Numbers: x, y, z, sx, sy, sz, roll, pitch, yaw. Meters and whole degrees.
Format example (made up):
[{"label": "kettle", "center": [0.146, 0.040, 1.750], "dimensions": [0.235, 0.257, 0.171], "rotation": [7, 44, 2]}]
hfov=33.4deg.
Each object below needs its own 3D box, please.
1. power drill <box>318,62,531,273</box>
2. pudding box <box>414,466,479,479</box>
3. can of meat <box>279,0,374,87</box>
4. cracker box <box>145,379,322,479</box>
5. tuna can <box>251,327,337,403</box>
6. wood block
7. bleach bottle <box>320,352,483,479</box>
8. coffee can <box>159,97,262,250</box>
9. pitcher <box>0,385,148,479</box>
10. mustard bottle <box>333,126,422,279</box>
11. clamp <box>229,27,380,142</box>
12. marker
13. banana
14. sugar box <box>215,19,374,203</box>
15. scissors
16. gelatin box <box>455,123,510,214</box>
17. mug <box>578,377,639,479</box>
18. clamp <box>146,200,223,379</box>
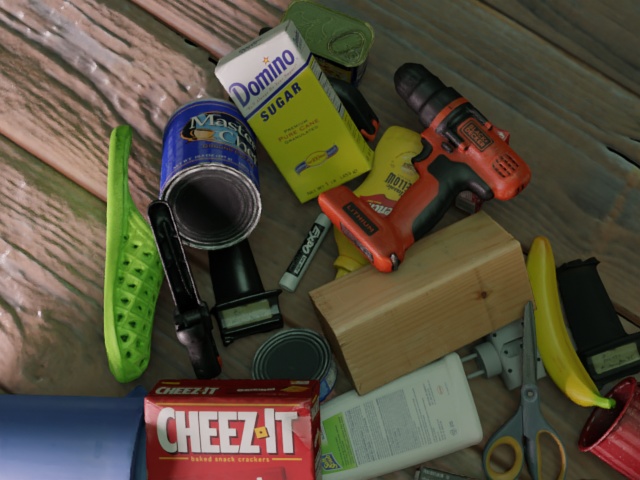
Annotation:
[{"label": "power drill", "center": [0.091, -0.073, 1.086], "dimensions": [0.187, 0.057, 0.184], "rotation": [-40, 71, -6]}, {"label": "pudding box", "center": [0.144, 0.288, 1.089], "dimensions": [0.113, 0.039, 0.090], "rotation": [13, 77, 2]}, {"label": "can of meat", "center": [0.006, -0.214, 1.190], "dimensions": [0.102, 0.084, 0.057], "rotation": [22, 76, 4]}, {"label": "cracker box", "center": [-0.081, 0.247, 1.034], "dimensions": [0.164, 0.072, 0.214], "rotation": [-1, 98, 6]}, {"label": "tuna can", "center": [-0.026, 0.135, 1.107], "dimensions": [0.086, 0.033, 0.086], "rotation": [-10, 48, 11]}, {"label": "wood block", "center": [0.105, 0.064, 1.101], "dimensions": [0.206, 0.090, 0.091], "rotation": [-25, 120, -7]}, {"label": "bleach bottle", "center": [0.034, 0.196, 1.099], "dimensions": [0.250, 0.068, 0.102], "rotation": [-15, 76, -3]}, {"label": "coffee can", "center": [-0.114, -0.071, 1.108], "dimensions": [0.103, 0.103, 0.140], "rotation": [-5, 35, -3]}, {"label": "pitcher", "center": [-0.286, 0.222, 1.049], "dimensions": [0.243, 0.149, 0.145], "rotation": [3, 102, 3]}, {"label": "mustard bottle", "center": [0.070, -0.025, 1.156], "dimensions": [0.096, 0.058, 0.191], "rotation": [30, 77, 11]}, {"label": "clamp", "center": [-0.011, -0.163, 1.166], "dimensions": [0.171, 0.120, 0.039], "rotation": [19, 56, -1]}, {"label": "marker", "center": [-0.008, 0.001, 1.168], "dimensions": [0.020, 0.020, 0.121], "rotation": [29, 77, 6]}, {"label": "banana", "center": [0.253, 0.096, 1.129], "dimensions": [0.037, 0.070, 0.198], "rotation": [-1, 62, -41]}, {"label": "sugar box", "center": [-0.026, -0.134, 1.129], "dimensions": [0.093, 0.048, 0.176], "rotation": [-26, 115, 20]}, {"label": "scissors", "center": [0.198, 0.169, 1.097], "dimensions": [0.096, 0.016, 0.202], "rotation": [-17, 99, 6]}, {"label": "gelatin box", "center": [0.176, -0.076, 1.155], "dimensions": [0.030, 0.089, 0.073], "rotation": [29, 77, 15]}, {"label": "mug", "center": [0.330, 0.195, 1.099], "dimensions": [0.081, 0.093, 0.117], "rotation": [36, 41, 2]}, {"label": "clamp", "center": [-0.129, 0.069, 1.060], "dimensions": [0.036, 0.210, 0.164], "rotation": [-16, 60, -5]}]
